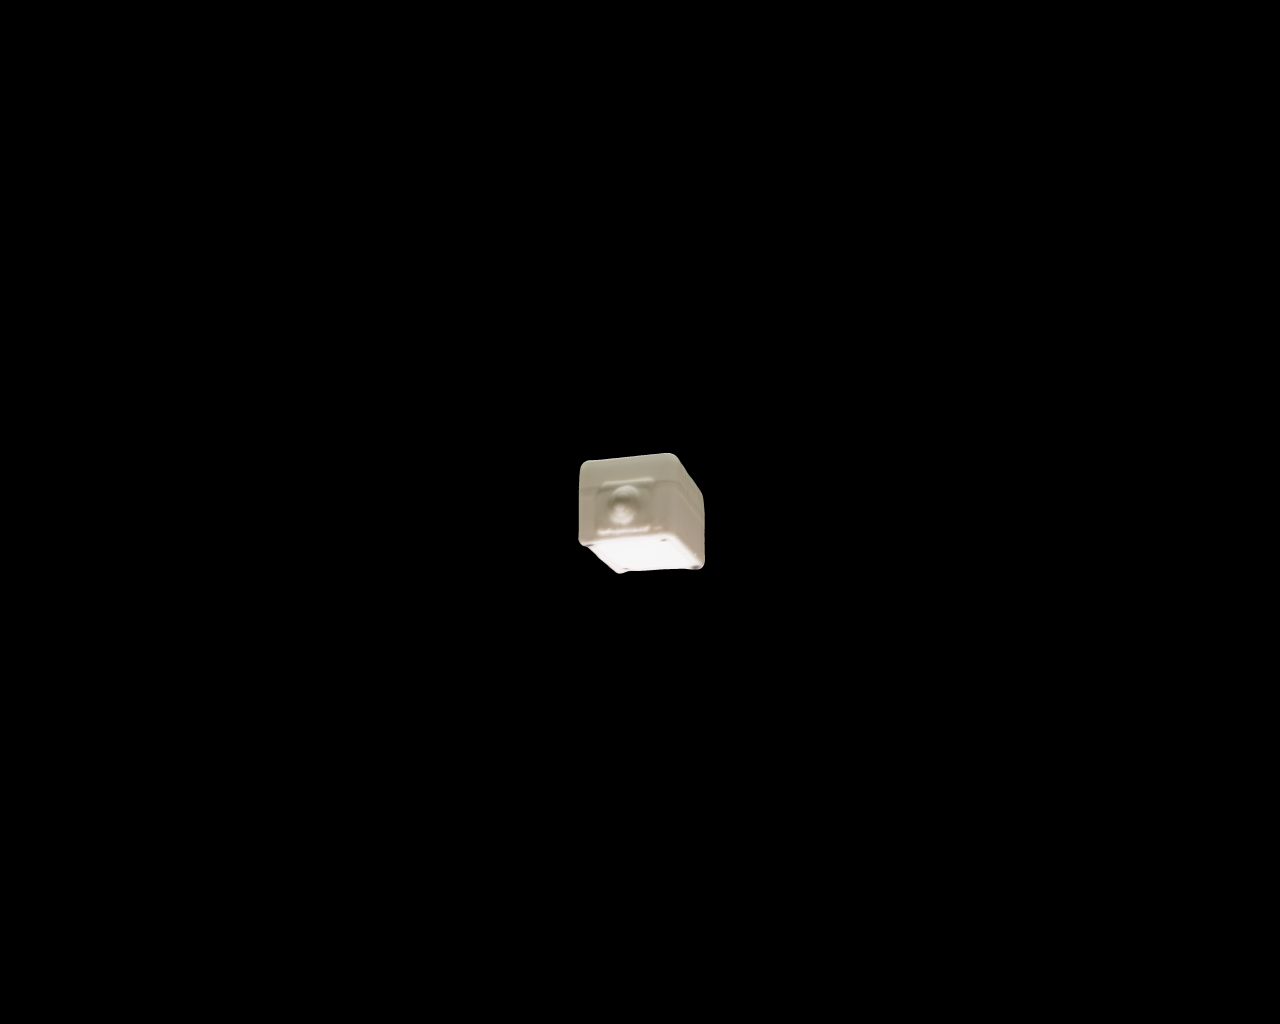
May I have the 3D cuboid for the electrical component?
[{"bbox_3d":[0.001,-0.003,0.650,0.062,0.061,0.096,-5,-19,15],"label":"electrical component"}]
